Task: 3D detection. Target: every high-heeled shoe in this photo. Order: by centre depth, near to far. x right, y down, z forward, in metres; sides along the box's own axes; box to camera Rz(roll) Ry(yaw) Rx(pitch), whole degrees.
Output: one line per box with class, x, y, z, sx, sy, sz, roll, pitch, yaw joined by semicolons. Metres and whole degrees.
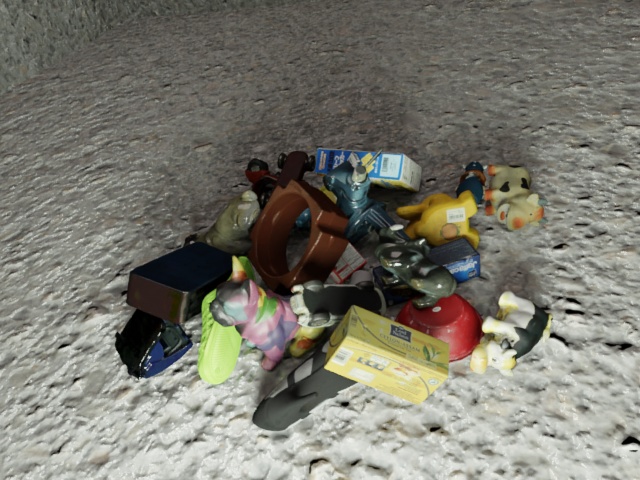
high-heeled shoe;-0.009;0.233;0.913;0.145;0.086;0.249;-34;-2;36

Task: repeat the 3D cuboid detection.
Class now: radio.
radio;-0.259;0.079;1.069;0.131;0.073;0.229;20;22;16

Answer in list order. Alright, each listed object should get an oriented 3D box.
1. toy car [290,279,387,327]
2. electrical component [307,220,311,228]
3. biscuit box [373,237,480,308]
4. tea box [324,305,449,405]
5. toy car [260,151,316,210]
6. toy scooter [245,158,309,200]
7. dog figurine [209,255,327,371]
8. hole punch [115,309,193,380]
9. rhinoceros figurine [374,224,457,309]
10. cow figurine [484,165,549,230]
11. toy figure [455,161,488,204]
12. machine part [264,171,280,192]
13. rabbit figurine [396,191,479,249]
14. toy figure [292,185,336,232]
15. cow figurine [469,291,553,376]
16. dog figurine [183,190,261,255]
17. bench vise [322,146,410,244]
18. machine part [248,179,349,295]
toy car;0.034;0.113;0.944;0.201;0.056;0.073;4;63;-35
electrical component;-0.002;-0.002;1.162;0.045;0.102;0.078;-8;15;-9
biscuit box;0.208;0.062;1.042;0.203;0.059;0.063;-18;38;-5
tea box;0.104;0.180;0.837;0.170;0.098;0.068;23;42;-8
toy car;-0.072;-0.129;1.232;0.089;0.053;0.202;7;52;13
toy scooter;-0.119;-0.110;1.329;0.184;0.135;0.075;26;9;18
dog figurine;-0.088;0.115;0.937;0.191;0.218;0.109;-25;42;-14
hole punch;-0.319;0.195;1.027;0.116;0.092;0.142;-53;48;0
rhinoceros figurine;0.164;0.039;0.975;0.112;0.073;0.191;-29;43;-16
cow figurine;0.421;-0.090;1.157;0.127;0.085;0.195;-3;37;23
toy figure;0.350;-0.130;1.243;0.064;0.057;0.154;27;42;3
machine part;-0.106;-0.146;1.419;0.139;0.039;0.084;23;46;39
rabbit figurine;0.251;-0.044;1.145;0.162;0.121;0.173;-16;23;12
toy figure;-0.001;-0.072;1.258;0.180;0.082;0.089;-25;65;-27
cow figurine;0.313;0.165;0.880;0.098;0.068;0.167;22;50;29
dog figurine;-0.222;-0.024;1.198;0.191;0.172;0.121;-11;26;-9
bench vise;0.110;-0.050;1.124;0.129;0.223;0.241;-33;69;-33
machine part;-0.045;-0.002;1.075;0.087;0.201;0.202;18;21;-39
